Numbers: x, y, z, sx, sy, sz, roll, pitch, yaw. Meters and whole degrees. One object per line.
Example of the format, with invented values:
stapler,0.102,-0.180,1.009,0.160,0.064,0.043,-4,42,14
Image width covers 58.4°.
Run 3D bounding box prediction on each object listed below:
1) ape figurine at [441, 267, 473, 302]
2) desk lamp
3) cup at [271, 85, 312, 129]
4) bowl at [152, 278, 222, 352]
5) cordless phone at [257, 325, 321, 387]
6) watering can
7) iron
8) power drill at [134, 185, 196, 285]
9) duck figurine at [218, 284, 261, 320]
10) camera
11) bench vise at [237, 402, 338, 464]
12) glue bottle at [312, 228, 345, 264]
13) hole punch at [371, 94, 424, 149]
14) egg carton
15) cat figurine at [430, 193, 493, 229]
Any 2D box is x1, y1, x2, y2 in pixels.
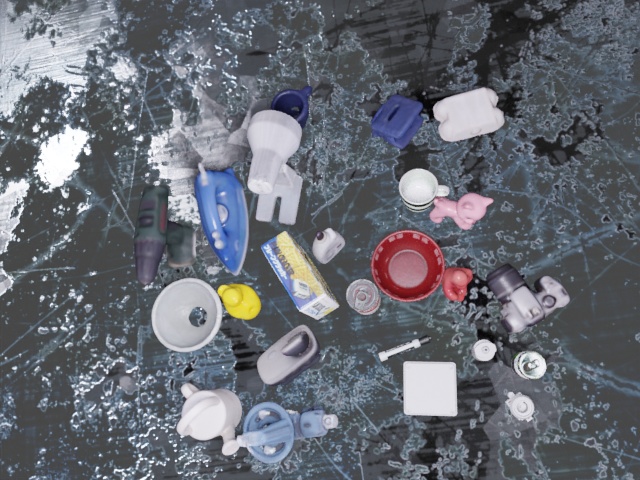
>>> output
ape figurine,0.297,0.089,1.237,0.078,0.092,0.076,-35,75,0
desk lamp,-0.103,-0.159,1.292,0.117,0.214,0.203,6,79,11
cup,-0.057,-0.313,1.380,0.091,0.095,0.118,42,87,15
bowl,-0.295,0.176,1.320,0.167,0.075,0.167,-2,77,9
cordless phone,-0.077,0.245,1.213,0.147,0.185,0.094,-41,75,-1
watering can,-0.233,0.372,1.205,0.172,0.194,0.101,22,82,13
iron,-0.235,-0.051,1.326,0.118,0.141,0.258,-15,76,6
power drill,-0.353,0.001,1.299,0.075,0.208,0.229,-7,77,8
duck figurine,-0.188,0.137,1.306,0.104,0.086,0.077,33,85,14
camera,0.428,0.110,1.207,0.143,0.101,0.136,-32,75,1
bench vise,-0.078,0.376,1.166,0.207,0.220,0.121,-29,75,2
glue bottle,0.012,0.005,1.258,0.078,0.173,0.037,-44,75,-2
hole punch,0.178,-0.282,1.338,0.101,0.091,0.109,34,85,14
egg carton,0.343,-0.288,1.324,0.150,0.069,0.107,-16,76,5
cat figurine,0.308,-0.072,1.257,0.127,0.118,0.067,12,80,12
